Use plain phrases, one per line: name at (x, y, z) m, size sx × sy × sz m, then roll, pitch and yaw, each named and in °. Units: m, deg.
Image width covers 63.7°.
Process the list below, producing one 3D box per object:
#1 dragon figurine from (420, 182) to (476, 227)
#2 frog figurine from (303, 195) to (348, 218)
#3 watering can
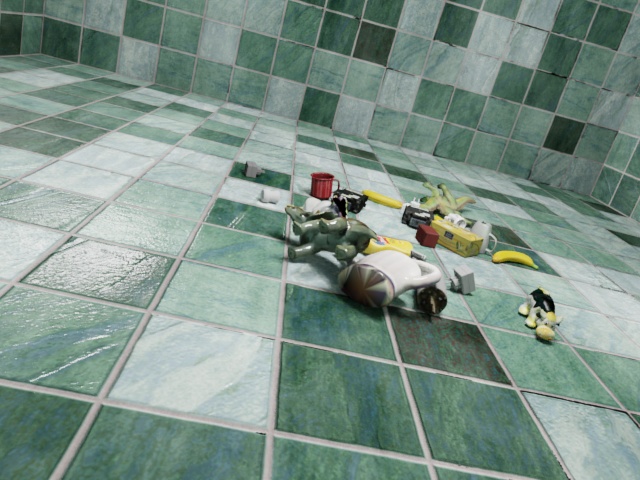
dragon figurine at (0.557, -0.128, 2.192) m, size 0.410 × 0.119 × 0.248 m, roll 4°, pitch 40°, yaw -23°
frog figurine at (0.005, -0.084, 1.676) m, size 0.158 × 0.121 × 0.140 m, roll -15°, pitch 15°, yaw 27°
watering can at (0.126, 0.081, 1.300) m, size 0.348 × 0.103 × 0.226 m, roll 9°, pitch 19°, yaw 38°
